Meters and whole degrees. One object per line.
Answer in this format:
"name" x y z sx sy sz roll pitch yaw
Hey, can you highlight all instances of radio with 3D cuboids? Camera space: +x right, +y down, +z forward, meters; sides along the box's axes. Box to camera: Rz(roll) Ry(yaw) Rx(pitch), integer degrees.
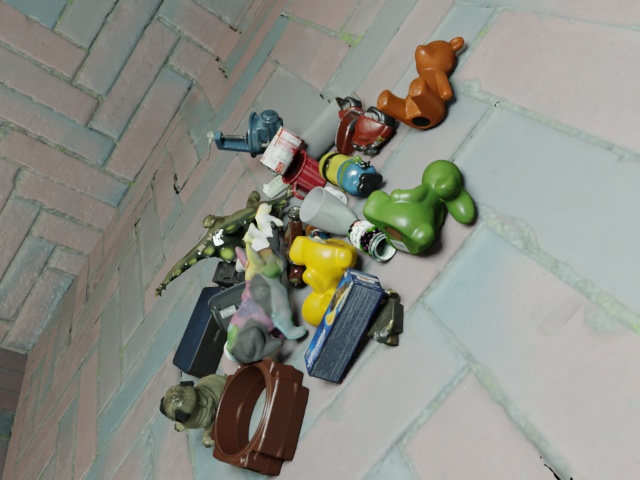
"radio" -0.292 0.235 1.390 0.131 0.073 0.229 -4 61 56

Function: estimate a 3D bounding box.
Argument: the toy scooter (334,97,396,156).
"toy scooter" 0.087 -0.237 1.196 0.184 0.075 0.135 39 109 49

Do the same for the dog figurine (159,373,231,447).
"dog figurine" -0.242 0.319 1.114 0.190 0.121 0.172 91 -165 -50

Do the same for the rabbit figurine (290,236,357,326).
"rabbit figurine" 0.020 0.089 1.031 0.163 0.122 0.173 26 104 49

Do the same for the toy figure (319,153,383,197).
"toy figure" 0.063 -0.142 1.147 0.082 0.089 0.180 -52 29 3

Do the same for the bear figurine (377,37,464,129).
"bear figurine" 0.205 -0.323 1.050 0.120 0.132 0.196 -3 69 49

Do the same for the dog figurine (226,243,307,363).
"dog figurine" -0.134 0.117 1.091 0.191 0.219 0.108 -25 3 -25

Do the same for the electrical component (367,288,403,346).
"electrical component" 0.109 0.128 0.906 0.078 0.045 0.102 -20 50 47

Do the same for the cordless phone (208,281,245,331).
"cordless phone" -0.172 0.159 1.259 0.147 0.184 0.089 -24 77 -4

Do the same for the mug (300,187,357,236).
"mug" 0.018 -0.054 1.127 0.080 0.107 0.110 -60 27 1

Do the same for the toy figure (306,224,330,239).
"toy figure" -0.004 -0.002 1.163 0.064 0.058 0.154 119 154 -44

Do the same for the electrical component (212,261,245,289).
"electrical component" -0.194 0.096 1.314 0.134 0.114 0.058 -7 58 52

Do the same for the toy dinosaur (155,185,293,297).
"toy dinosaur" -0.217 -0.014 1.311 0.471 0.105 0.199 -40 22 -22

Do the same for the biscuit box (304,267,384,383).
"biscuit box" 0.038 0.150 0.930 0.059 0.063 0.202 -106 38 -64

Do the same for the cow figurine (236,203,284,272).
"cow figurine" -0.120 0.004 1.196 0.068 0.098 0.167 125 164 -74

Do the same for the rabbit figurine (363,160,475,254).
"rabbit figurine" 0.178 -0.072 0.899 0.170 0.121 0.159 -52 22 -12

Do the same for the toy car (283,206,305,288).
"toy car" -0.056 0.012 1.201 0.089 0.053 0.202 85 180 -50

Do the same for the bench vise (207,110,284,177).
"bench vise" -0.181 -0.260 1.451 0.223 0.241 0.129 84 -170 -66

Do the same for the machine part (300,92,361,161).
"machine part" 0.013 -0.269 1.336 0.243 0.079 0.079 -41 36 29

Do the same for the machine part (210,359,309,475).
"machine part" -0.123 0.337 1.044 0.202 0.087 0.201 -13 55 50
